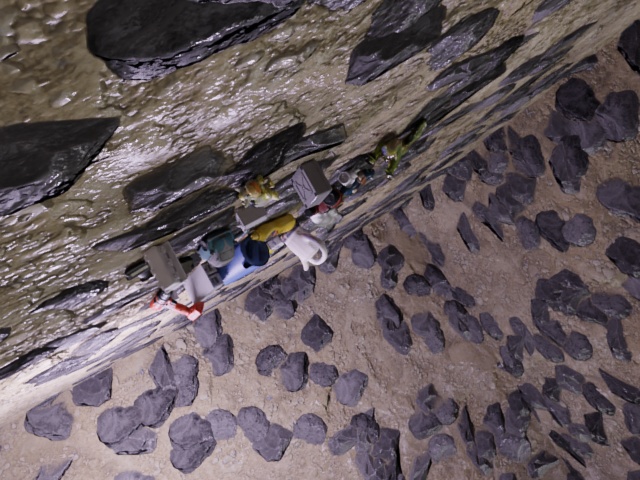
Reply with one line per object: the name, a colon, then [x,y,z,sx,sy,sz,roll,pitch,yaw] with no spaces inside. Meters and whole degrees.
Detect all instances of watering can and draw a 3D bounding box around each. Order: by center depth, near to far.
watering can: [-0.082,0.037,2.330,0.105,0.224,0.342,-48,-179,-26]

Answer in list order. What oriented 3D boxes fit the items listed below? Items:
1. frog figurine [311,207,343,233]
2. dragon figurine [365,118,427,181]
frog figurine: [0.007,-0.113,2.251,0.158,0.125,0.135,22,146,-35]
dragon figurine: [0.282,-0.342,1.802,0.244,0.122,0.408,-48,176,-4]
